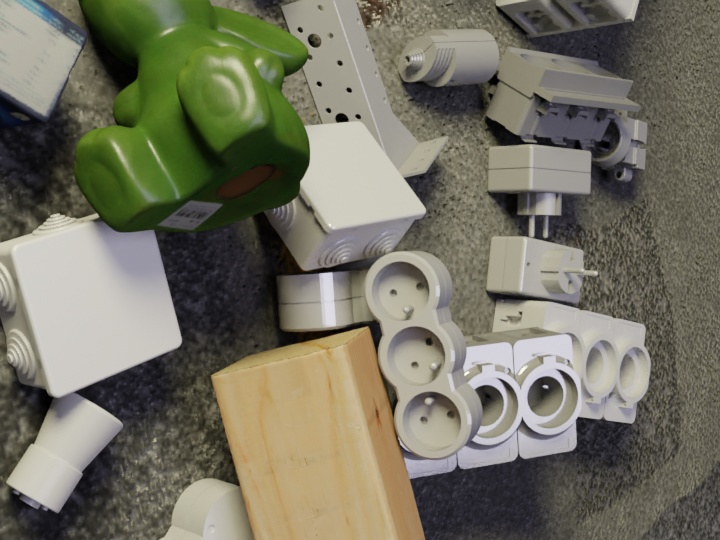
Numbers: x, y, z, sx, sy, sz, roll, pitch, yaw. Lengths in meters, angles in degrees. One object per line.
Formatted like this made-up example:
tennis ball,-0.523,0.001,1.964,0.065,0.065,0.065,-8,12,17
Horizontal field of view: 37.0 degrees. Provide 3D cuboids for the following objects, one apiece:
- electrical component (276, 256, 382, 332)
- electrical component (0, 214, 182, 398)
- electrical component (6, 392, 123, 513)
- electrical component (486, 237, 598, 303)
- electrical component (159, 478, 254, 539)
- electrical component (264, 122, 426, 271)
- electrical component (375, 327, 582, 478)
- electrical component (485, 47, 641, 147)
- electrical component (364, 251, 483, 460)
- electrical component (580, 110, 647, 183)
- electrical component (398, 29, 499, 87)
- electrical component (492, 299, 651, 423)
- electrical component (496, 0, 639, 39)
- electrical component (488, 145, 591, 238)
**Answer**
electrical component,0.000,0.000,0.769,0.138,0.052,0.073,-6,93,-42
electrical component,-0.161,0.016,0.624,0.100,0.048,0.099,-23,107,-40
electrical component,-0.173,0.106,0.623,0.044,0.044,0.065,43,68,-35
electrical component,0.163,0.001,0.903,0.083,0.076,0.047,10,85,-42
electrical component,-0.100,0.199,0.671,0.052,0.074,0.138,47,61,-33
electrical component,-0.019,-0.050,0.727,0.100,0.048,0.099,-12,59,-42
electrical component,0.085,0.098,0.808,0.150,0.062,0.089,-6,96,-19
electrical component,0.166,-0.144,0.904,0.121,0.079,0.063,-3,123,-42
electrical component,0.047,0.055,0.732,0.074,0.052,0.138,-6,82,-72
electrical component,0.233,-0.116,0.985,0.055,0.048,0.066,5,88,-50
electrical component,0.065,-0.163,0.829,0.081,0.043,0.043,-12,100,-42
electrical component,0.184,0.081,0.936,0.150,0.062,0.089,13,83,-42
electrical component,0.189,-0.296,0.896,0.060,0.105,0.186,29,72,-39
electrical component,0.152,-0.065,0.910,0.083,0.047,0.075,-1,92,-43
